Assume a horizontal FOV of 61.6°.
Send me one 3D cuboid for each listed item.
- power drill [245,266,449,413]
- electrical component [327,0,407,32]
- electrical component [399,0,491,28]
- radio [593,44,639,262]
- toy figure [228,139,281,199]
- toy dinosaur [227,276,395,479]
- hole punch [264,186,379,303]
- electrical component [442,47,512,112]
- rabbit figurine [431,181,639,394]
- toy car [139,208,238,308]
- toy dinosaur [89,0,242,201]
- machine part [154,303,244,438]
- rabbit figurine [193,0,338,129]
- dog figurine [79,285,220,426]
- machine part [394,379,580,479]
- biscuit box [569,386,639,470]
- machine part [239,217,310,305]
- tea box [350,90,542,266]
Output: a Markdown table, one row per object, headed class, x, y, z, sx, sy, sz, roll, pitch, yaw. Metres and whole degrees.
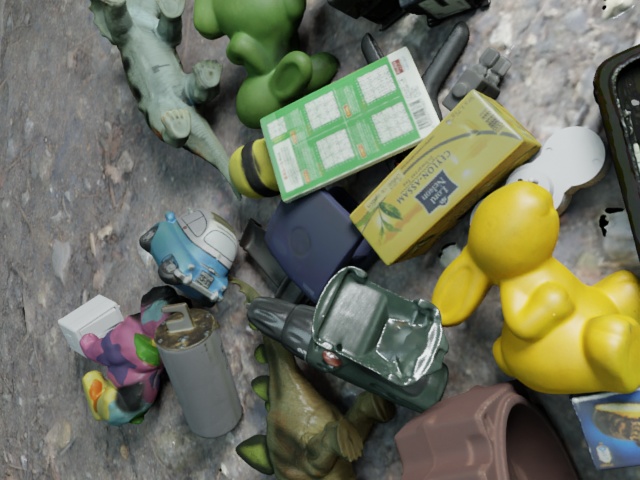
| class | x | y | z | sx | sy | sz | roll | pitch | yaw |
| --- | --- | --- | --- | --- | --- | --- | --- | --- | --- |
| power drill | 0.024 | 0.096 | 0.523 | 0.232 | 0.207 | 0.086 | 25 | 65 | 5 |
| electrical component | 0.032 | -0.296 | 0.568 | 0.058 | 0.134 | 0.115 | -32 | 74 | 32 |
| electrical component | 0.111 | -0.253 | 0.520 | 0.075 | 0.119 | 0.047 | -9 | 86 | 38 |
| radio | 0.304 | -0.050 | 0.410 | 0.131 | 0.073 | 0.229 | -15 | 81 | 35 |
| toy figure | -0.031 | -0.102 | 0.642 | 0.180 | 0.089 | 0.082 | -13 | 75 | 38 |
| toy dinosaur | -0.010 | 0.243 | 0.626 | 0.198 | 0.105 | 0.471 | -29 | 69 | 36 |
| hole punch | -0.001 | -0.002 | 0.604 | 0.116 | 0.092 | 0.142 | -47 | 68 | 8 |
| electrical component | 0.148 | -0.141 | 0.528 | 0.021 | 0.063 | 0.094 | 48 | 118 | 24 |
| rabbit figurine | 0.180 | 0.033 | 0.460 | 0.162 | 0.122 | 0.173 | -13 | 110 | 49 |
| toy car | -0.162 | 0.011 | 0.711 | 0.103 | 0.109 | 0.162 | -51 | 33 | -2 |
| toy dinosaur | -0.219 | -0.226 | 0.762 | 0.192 | 0.131 | 0.404 | 164 | 87 | -73 |
| machine part | -0.154 | 0.175 | 0.698 | 0.079 | 0.079 | 0.242 | 18 | 131 | 34 |
| rabbit figurine | -0.058 | -0.222 | 0.668 | 0.159 | 0.121 | 0.170 | 13 | 116 | 28 |
| dog figurine | -0.248 | 0.172 | 0.795 | 0.219 | 0.108 | 0.191 | -18 | 79 | 32 |
| machine part | 0.156 | 0.229 | 0.442 | 0.087 | 0.201 | 0.201 | -27 | 74 | 29 |
| biscuit box | 0.303 | 0.120 | 0.403 | 0.203 | 0.063 | 0.059 | -21 | 81 | 26 |
| machine part | -0.053 | 0.029 | 0.692 | 0.139 | 0.039 | 0.084 | 43 | 118 | 26 |
| tea box | 0.121 | -0.056 | 0.525 | 0.169 | 0.098 | 0.068 | -48 | 71 | 28 |
